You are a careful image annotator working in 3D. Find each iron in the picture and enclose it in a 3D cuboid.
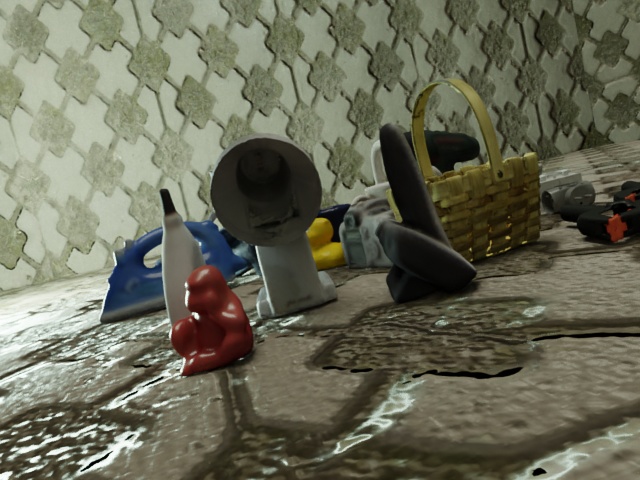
[{"bbox_3d":[-0.266,0.039,0.994,0.259,0.141,0.118,-16,6,-31],"label":"iron"}]

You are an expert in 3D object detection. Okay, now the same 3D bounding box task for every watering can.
[{"bbox_3d":[0.137,-0.085,1.019,0.173,0.194,0.100,-17,7,-39],"label":"watering can"}]

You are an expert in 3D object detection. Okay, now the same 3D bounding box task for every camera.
[{"bbox_3d":[0.115,-0.020,0.893,0.137,0.101,0.142,-16,6,-31],"label":"camera"}]

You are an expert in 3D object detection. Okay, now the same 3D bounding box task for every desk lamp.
[{"bbox_3d":[-0.055,-0.019,0.688,0.118,0.213,0.203,-14,5,-4],"label":"desk lamp"}]

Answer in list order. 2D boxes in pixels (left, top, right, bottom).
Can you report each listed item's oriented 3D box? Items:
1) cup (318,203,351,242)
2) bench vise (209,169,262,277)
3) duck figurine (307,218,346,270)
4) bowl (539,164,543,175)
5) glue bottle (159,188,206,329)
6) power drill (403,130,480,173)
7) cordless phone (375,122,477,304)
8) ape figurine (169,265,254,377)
[{"bbox_3d":[0.015,-0.015,1.125,0.117,0.095,0.092,-10,6,28],"label":"cup"},{"bbox_3d":[-0.136,-0.041,1.099,0.206,0.220,0.122,-11,6,26],"label":"bench vise"},{"bbox_3d":[0.009,0.004,0.990,0.104,0.086,0.078,-8,7,42],"label":"duck figurine"},{"bbox_3d":[0.444,-0.126,1.351,0.167,0.075,0.167,-13,5,2],"label":"bowl"},{"bbox_3d":[-0.141,0.030,0.601,0.037,0.173,0.078,-13,5,8],"label":"glue bottle"},{"bbox_3d":[0.244,-0.136,1.218,0.230,0.208,0.075,-15,6,-21],"label":"power drill"},{"bbox_3d":[0.101,-0.036,0.632,0.094,0.185,0.147,-13,5,-1],"label":"cordless phone"},{"bbox_3d":[-0.100,0.069,0.526,0.077,0.092,0.076,-9,7,41],"label":"ape figurine"}]
